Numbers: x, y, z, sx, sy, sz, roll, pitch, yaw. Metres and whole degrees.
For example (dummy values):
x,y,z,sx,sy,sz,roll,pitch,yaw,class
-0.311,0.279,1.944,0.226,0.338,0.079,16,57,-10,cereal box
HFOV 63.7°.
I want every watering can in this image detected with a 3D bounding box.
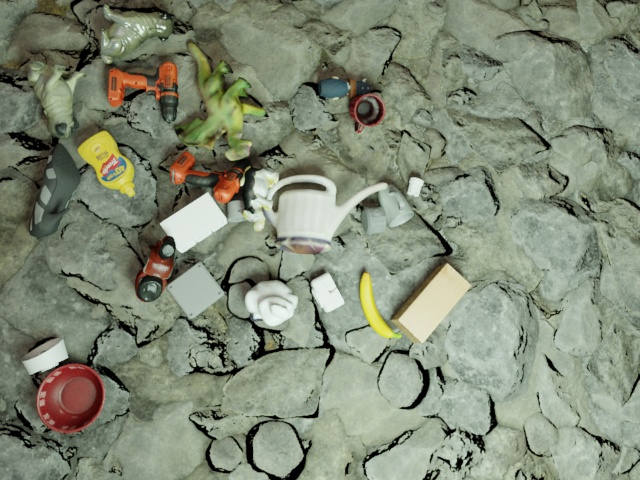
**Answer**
x,y,z,sx,sy,sz,roll,pitch,yaw,class
0.004,-0.070,1.393,0.347,0.103,0.227,2,77,13,watering can

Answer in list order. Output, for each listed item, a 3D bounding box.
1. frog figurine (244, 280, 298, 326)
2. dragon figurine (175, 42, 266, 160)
x,y,z,sx,sy,sz,roll,pitch,yaw,class
-0.126,0.158,1.319,0.137,0.158,0.124,11,77,-4,frog figurine
-0.313,-0.372,1.450,0.414,0.120,0.244,42,83,20,dragon figurine
